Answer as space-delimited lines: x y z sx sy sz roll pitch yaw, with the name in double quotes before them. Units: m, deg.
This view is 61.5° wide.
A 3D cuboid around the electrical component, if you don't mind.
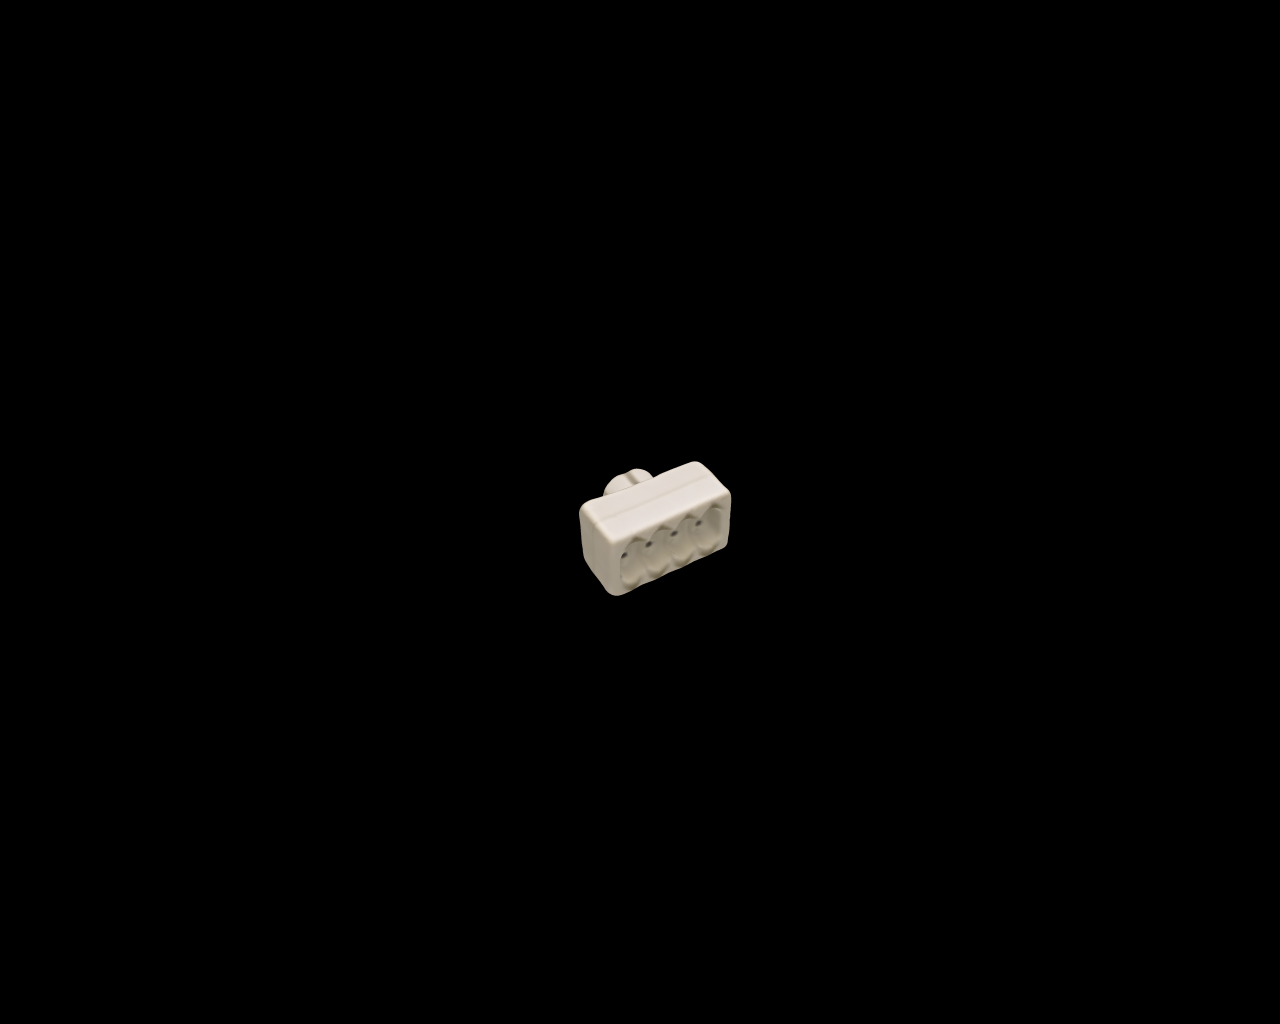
"electrical component" 0.001 -0.003 0.650 0.083 0.047 0.076 -22 49 -21
